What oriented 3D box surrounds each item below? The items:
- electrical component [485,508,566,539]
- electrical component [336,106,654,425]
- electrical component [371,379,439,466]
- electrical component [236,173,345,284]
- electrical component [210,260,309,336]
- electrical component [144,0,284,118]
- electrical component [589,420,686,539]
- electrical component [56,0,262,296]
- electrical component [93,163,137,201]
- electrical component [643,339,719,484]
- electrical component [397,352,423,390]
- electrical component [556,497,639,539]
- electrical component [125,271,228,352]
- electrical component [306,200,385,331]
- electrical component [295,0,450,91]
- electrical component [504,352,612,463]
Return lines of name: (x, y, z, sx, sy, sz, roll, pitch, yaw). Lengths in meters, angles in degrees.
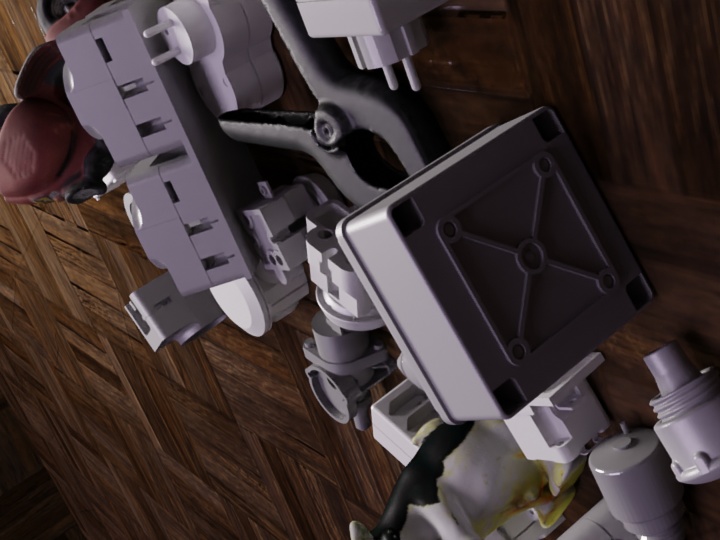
electrical component: (0.094, 0.166, 0.698, 0.048, 0.055, 0.066, 53, 155, 8)
electrical component: (0.063, -0.002, 0.495, 0.108, 0.109, 0.056, 60, 153, -7)
electrical component: (0.053, 0.126, 0.733, 0.083, 0.047, 0.075, 38, 150, 33)
electrical component: (-0.042, -0.033, 0.706, 0.048, 0.055, 0.066, 3, 122, 60)
electrical component: (-0.082, 0.006, 0.829, 0.080, 0.051, 0.080, 41, 151, 29)
electrical component: (-0.096, -0.148, 0.647, 0.052, 0.074, 0.138, 35, 147, 39)
electrical component: (0.150, 0.119, 0.562, 0.040, 0.040, 0.078, 1, 122, 60)
electrical component: (-0.127, -0.088, 0.722, 0.105, 0.060, 0.186, -78, -32, -64)
electrical component: (-0.202, -0.107, 0.896, 0.061, 0.062, 0.096, 59, 155, -5)
electrical component: (0.152, 0.062, 0.488, 0.062, 0.048, 0.048, 60, 156, 9)
electrical component: (0.046, 0.057, 0.672, 0.040, 0.040, 0.078, 60, 155, -8)
electrical component: (0.139, 0.171, 0.619, 0.053, 0.059, 0.095, 47, 153, 20)
electrical component: (-0.146, 0.027, 0.920, 0.055, 0.089, 0.050, 55, 155, 4)
electrical component: (0.000, 0.000, 0.669, 0.078, 0.058, 0.057, 38, 146, 35)
electrical component: (0.010, -0.122, 0.519, 0.066, 0.047, 0.076, 16, 133, 54)
electrical component: (0.101, 0.070, 0.591, 0.063, 0.042, 0.081, 57, 156, -10)
